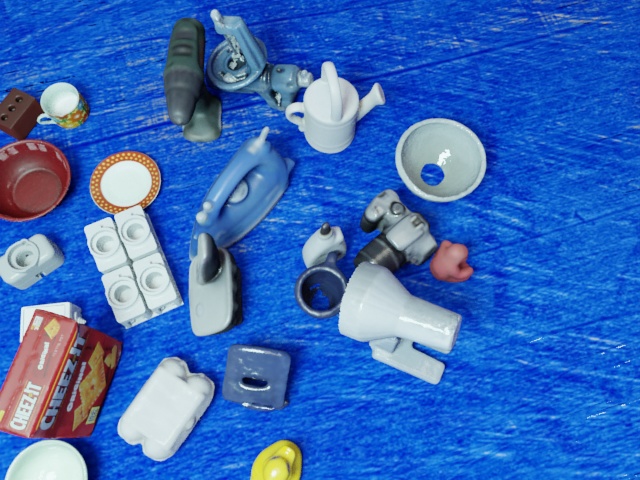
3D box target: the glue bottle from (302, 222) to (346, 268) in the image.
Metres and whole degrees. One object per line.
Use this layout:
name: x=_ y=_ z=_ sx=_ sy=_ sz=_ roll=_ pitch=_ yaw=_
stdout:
glue bottle: x=0.009 y=0.003 z=0.964 sx=0.078 sy=0.173 sz=0.037 roll=-20 pitch=73 yaw=-8

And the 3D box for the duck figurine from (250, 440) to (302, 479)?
duck figurine: x=-0.070 y=0.364 z=0.889 sx=0.077 sy=0.086 sz=0.105 roll=31 pitch=74 yaw=8

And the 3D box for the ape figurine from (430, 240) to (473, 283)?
ape figurine: x=0.234 y=0.034 z=1.004 sx=0.076 sy=0.092 sz=0.078 roll=-15 pitch=73 yaw=-6

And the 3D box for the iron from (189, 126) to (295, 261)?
iron: x=-0.155 y=-0.082 z=1.003 sx=0.118 sy=0.141 sz=0.258 roll=33 pitch=74 yaw=9

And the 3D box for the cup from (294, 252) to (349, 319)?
cup: x=0.006 y=0.084 z=0.979 sx=0.091 sy=0.095 sz=0.118 roll=15 pitch=72 yaw=3

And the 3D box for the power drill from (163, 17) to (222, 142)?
power drill: x=-0.228 y=-0.265 z=1.026 sx=0.075 sy=0.208 sz=0.229 roll=-3 pitch=72 yaw=-2

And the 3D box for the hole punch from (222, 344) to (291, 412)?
hole punch: x=-0.100 y=0.225 z=0.931 sx=0.108 sy=0.091 sz=0.101 roll=9 pitch=72 yaw=1

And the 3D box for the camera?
camera: x=0.116 y=0.001 z=1.006 sx=0.137 sy=0.101 sz=0.143 roll=-39 pitch=77 yaw=-13

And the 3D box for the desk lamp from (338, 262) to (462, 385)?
desk lamp: x=0.130 y=0.132 z=0.904 sx=0.203 sy=0.213 sz=0.118 roll=22 pitch=73 yaw=6

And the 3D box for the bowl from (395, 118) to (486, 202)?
bowl: x=0.219 y=-0.138 z=1.069 sx=0.167 sy=0.075 sz=0.167 roll=1 pitch=72 yaw=-2

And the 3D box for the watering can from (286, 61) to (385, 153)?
watering can: x=0.027 y=-0.248 z=1.036 sx=0.173 sy=0.194 sz=0.101 roll=-30 pitch=75 yaw=-11

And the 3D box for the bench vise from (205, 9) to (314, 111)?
bench vise: x=-0.117 y=-0.339 z=1.047 sx=0.207 sy=0.220 sz=0.121 roll=-4 pitch=72 yaw=-3

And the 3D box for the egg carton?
egg carton: x=-0.245 y=0.271 z=0.923 sx=0.107 sy=0.069 sz=0.150 roll=31 pitch=74 yaw=8

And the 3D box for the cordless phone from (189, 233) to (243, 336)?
cordless phone: x=-0.180 y=0.073 z=0.929 sx=0.094 sy=0.185 sz=0.147 roll=-8 pitch=72 yaw=-4
